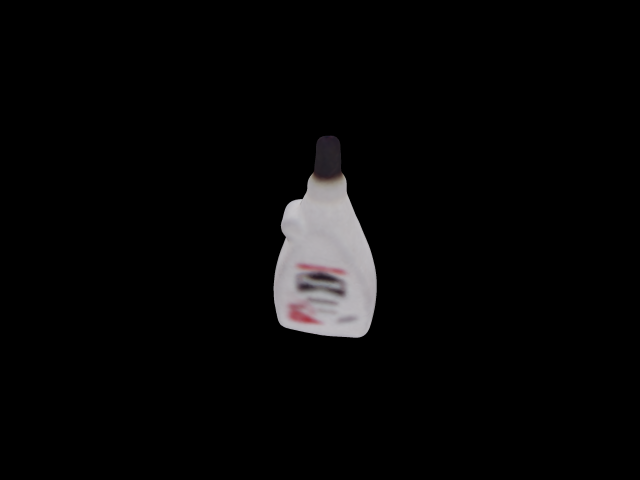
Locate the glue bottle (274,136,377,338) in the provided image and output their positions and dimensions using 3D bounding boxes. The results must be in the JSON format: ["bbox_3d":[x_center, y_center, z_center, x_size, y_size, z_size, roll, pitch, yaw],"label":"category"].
[{"bbox_3d":[0.004,0.001,0.400,0.078,0.173,0.037,4,43,5],"label":"glue bottle"}]
